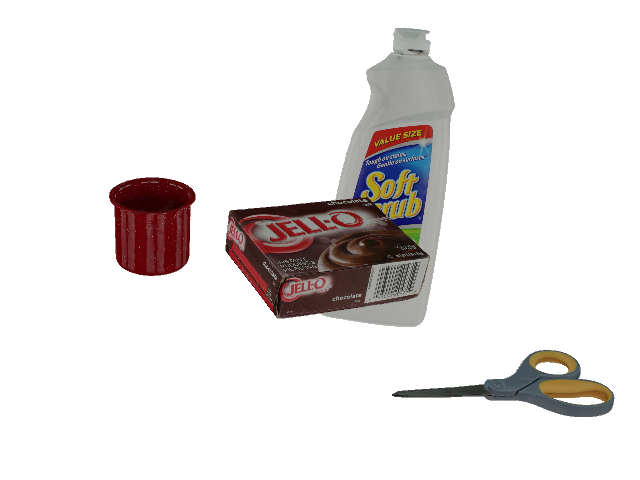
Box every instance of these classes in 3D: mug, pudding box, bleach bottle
[{"bbox_3d":[-0.191,-0.019,1.180,0.093,0.081,0.117,-15,33,-33],"label":"mug"},{"bbox_3d":[0.003,0.009,0.726,0.113,0.039,0.090,-5,32,-28],"label":"pudding box"},{"bbox_3d":[0.057,-0.055,0.918,0.102,0.251,0.068,7,16,8],"label":"bleach bottle"}]

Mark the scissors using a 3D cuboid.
[{"bbox_3d":[0.159,0.122,0.949,0.201,0.016,0.096,7,27,-5],"label":"scissors"}]
